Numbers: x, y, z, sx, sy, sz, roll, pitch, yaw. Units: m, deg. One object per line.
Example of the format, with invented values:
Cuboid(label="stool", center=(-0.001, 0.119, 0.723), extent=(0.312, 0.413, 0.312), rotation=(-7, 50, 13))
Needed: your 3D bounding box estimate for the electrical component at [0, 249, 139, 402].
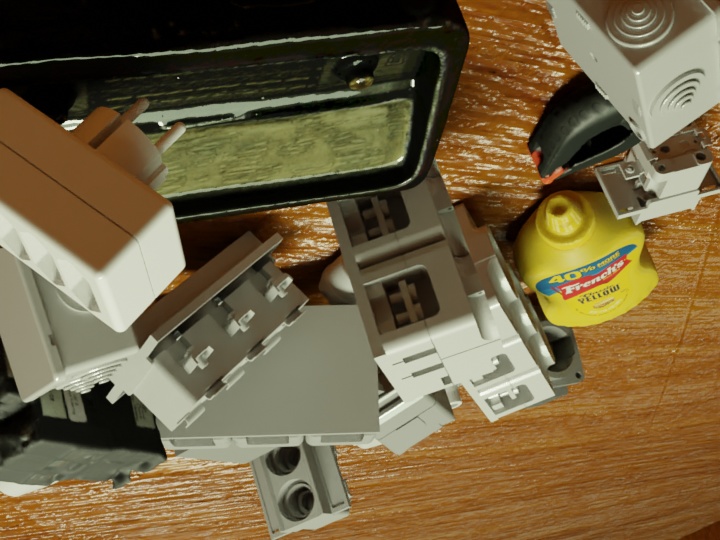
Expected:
Cuboid(label="electrical component", center=(-0.164, 0.018, 0.579), extent=(0.048, 0.099, 0.100), rotation=(-17, 175, -30))

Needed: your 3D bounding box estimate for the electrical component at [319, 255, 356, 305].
Cuboid(label="electrical component", center=(0.000, 0.000, 0.747), extent=(0.035, 0.035, 0.061), rotation=(6, 144, -42))

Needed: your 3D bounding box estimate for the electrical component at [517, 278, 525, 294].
Cuboid(label="electrical component", center=(0.097, 0.038, 0.882), extent=(0.081, 0.043, 0.043), rotation=(-25, 155, 14))

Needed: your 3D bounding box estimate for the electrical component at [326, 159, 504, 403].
Cuboid(label="electrical component", center=(0.025, -0.016, 0.591), extent=(0.062, 0.150, 0.089), rotation=(-20, 155, 5))

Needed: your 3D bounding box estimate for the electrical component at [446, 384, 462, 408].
Cuboid(label="electrical component", center=(0.073, 0.093, 0.956), extent=(0.048, 0.062, 0.048), rotation=(-15, 155, -7))

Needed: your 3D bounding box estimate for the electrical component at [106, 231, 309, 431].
Cuboid(label="electrical component", center=(-0.091, 0.037, 0.658), extent=(0.121, 0.063, 0.078), rotation=(-43, 177, -45))

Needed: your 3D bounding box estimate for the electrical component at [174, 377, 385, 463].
Cuboid(label="electrical component", center=(-0.071, 0.095, 0.861), extent=(0.150, 0.061, 0.089), rotation=(-30, 153, 24))

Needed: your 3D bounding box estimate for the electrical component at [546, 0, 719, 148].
Cuboid(label="electrical component", center=(0.132, -0.116, 0.521), extent=(0.048, 0.099, 0.100), rotation=(-36, 153, 5))

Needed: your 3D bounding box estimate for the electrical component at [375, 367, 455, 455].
Cuboid(label="electrical component", center=(0.029, 0.093, 0.901), extent=(0.062, 0.096, 0.061), rotation=(-35, 130, 16))

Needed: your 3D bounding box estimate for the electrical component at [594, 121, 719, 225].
Cuboid(label="electrical component", center=(0.210, -0.069, 0.740), extent=(0.081, 0.042, 0.063), rotation=(-15, 154, -9))

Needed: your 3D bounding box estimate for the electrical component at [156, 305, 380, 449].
Cuboid(label="electrical component", center=(-0.064, 0.075, 0.747), extent=(0.150, 0.089, 0.061), rotation=(-1, 164, -4))

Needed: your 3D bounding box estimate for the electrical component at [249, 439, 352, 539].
Cuboid(label="electrical component", center=(-0.055, 0.165, 0.948), extent=(0.079, 0.121, 0.063), rotation=(-27, 157, 17))

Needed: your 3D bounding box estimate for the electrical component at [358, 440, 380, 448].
Cuboid(label="electrical component", center=(0.015, 0.126, 0.995), extent=(0.059, 0.053, 0.095), rotation=(-14, 155, -10))

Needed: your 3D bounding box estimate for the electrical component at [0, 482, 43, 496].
Cuboid(label="electrical component", center=(-0.247, 0.151, 0.878), extent=(0.077, 0.043, 0.079), rotation=(-31, 153, 25))

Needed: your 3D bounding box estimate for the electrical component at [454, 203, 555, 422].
Cuboid(label="electrical component", center=(0.088, 0.032, 0.773), extent=(0.062, 0.089, 0.150), rotation=(-24, 142, 12))

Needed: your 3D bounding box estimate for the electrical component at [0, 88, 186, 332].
Cuboid(label="electrical component", center=(-0.098, -0.035, 0.402), extent=(0.075, 0.083, 0.047), rotation=(-50, 164, -23))
